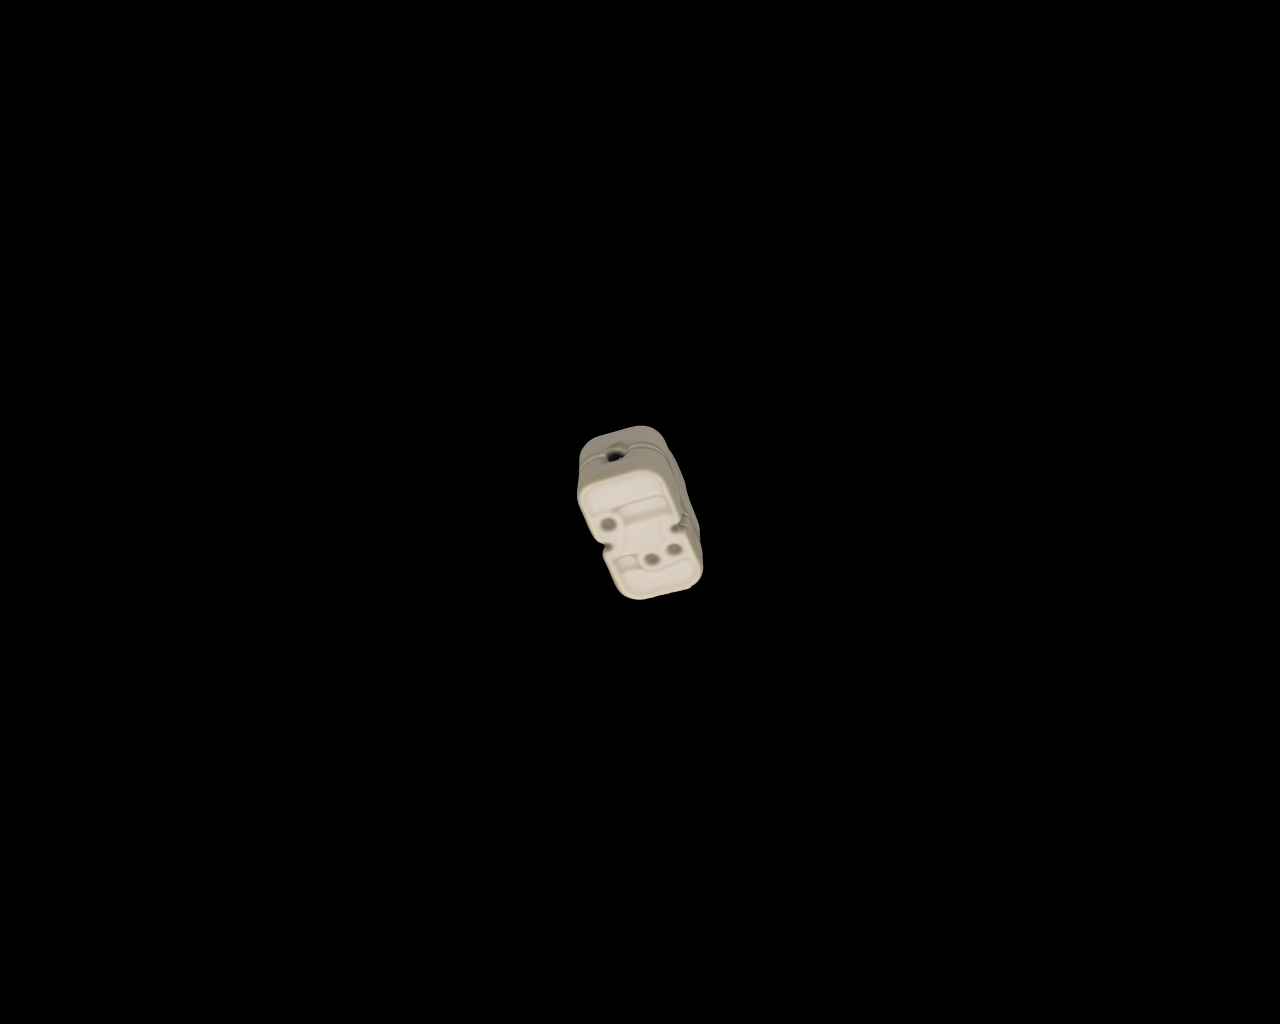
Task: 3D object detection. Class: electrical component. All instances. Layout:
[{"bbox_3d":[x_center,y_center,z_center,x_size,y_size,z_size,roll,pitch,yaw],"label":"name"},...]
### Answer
[{"bbox_3d":[0.001,-0.003,0.650,0.054,0.095,0.059,-15,36,11],"label":"electrical component"}]
